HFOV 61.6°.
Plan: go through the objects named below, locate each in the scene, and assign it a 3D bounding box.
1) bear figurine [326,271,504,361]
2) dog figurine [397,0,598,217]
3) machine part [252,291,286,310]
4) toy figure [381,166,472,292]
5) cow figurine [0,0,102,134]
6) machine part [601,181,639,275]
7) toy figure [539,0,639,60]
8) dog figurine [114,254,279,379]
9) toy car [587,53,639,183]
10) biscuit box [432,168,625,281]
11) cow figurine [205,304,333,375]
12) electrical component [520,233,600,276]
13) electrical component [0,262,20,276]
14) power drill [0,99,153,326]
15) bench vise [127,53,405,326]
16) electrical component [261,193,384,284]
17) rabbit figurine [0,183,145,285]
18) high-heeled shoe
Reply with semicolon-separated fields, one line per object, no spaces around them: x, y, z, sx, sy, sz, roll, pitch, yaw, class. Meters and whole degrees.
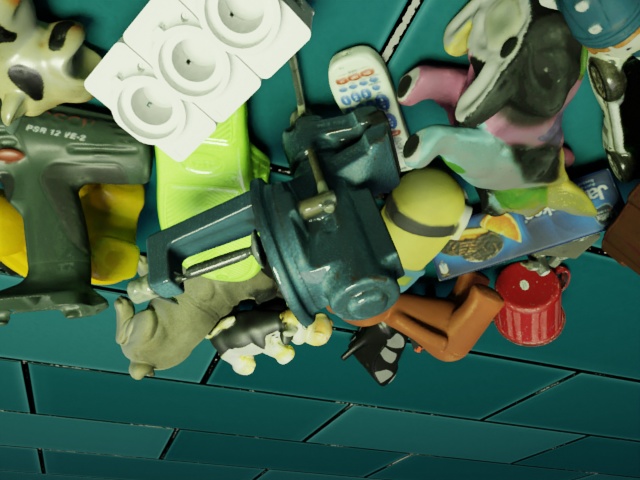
0.112;0.070;0.694;0.196;0.120;0.132;28;104;1;bear figurine
0.182;-0.096;0.460;0.219;0.108;0.191;18;138;-30;dog figurine
-0.054;0.086;0.770;0.084;0.039;0.139;15;142;-33;machine part
0.086;0.001;0.575;0.089;0.082;0.180;-2;143;-43;toy figure
-0.251;-0.159;0.387;0.194;0.085;0.127;26;131;-35;cow figurine
0.345;-0.038;0.485;0.179;0.056;0.179;-23;144;-19;machine part
0.199;-0.138;0.328;0.154;0.058;0.064;-13;158;-33;toy figure
-0.140;0.086;0.664;0.191;0.172;0.121;-8;155;23;dog figurine
0.282;-0.119;0.466;0.073;0.056;0.201;-25;139;20;toy car
0.221;-0.014;0.590;0.203;0.063;0.059;-21;174;25;biscuit box
-0.071;0.120;0.733;0.167;0.068;0.098;-22;132;22;cow figurine
0.288;0.005;0.647;0.078;0.045;0.102;13;143;-14;electrical component
-0.382;-0.009;0.628;0.075;0.048;0.119;-11;143;15;electrical component
-0.267;-0.030;0.470;0.232;0.207;0.086;-1;158;-18;power drill
-0.044;-0.018;0.435;0.241;0.224;0.128;-21;152;4;bench vise
-0.001;-0.002;0.576;0.058;0.115;0.134;41;144;10;electrical component
-0.289;-0.016;0.564;0.173;0.122;0.162;8;168;-38;rabbit figurine
0.117;0.155;0.865;0.145;0.086;0.248;-43;153;6;high-heeled shoe
